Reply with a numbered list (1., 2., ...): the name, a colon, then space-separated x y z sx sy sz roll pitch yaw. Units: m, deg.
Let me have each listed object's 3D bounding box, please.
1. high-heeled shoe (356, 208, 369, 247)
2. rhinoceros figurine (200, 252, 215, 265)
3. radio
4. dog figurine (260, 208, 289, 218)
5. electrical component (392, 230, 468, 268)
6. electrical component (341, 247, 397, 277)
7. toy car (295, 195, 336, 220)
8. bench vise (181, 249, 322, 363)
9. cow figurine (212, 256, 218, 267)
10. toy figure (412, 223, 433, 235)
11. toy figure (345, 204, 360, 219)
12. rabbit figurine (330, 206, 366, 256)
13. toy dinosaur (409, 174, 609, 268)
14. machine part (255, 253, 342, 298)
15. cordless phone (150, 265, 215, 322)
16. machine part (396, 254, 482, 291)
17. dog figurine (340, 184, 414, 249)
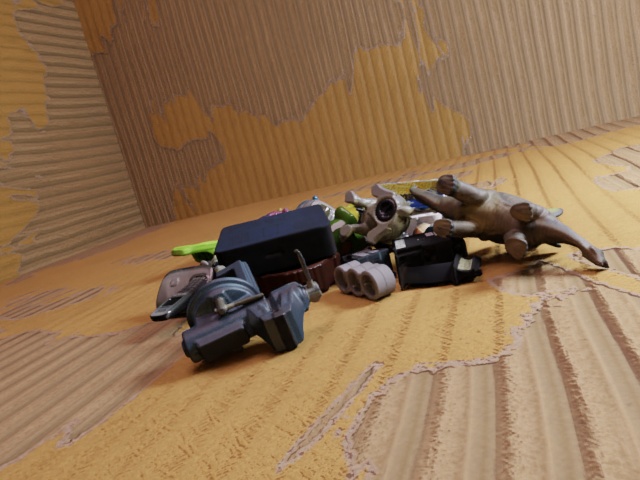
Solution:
1. high-heeled shoe: 0.161 -0.027 1.380 0.145 0.086 0.249 14 28 -5
2. rhinoceros figurine: -0.227 0.060 1.378 0.190 0.073 0.112 -21 16 -27
3. radio: -0.090 0.002 1.083 0.230 0.073 0.131 -13 24 -1
4. dog figurine: -0.182 -0.011 1.590 0.219 0.108 0.192 -23 7 -17
5. electrical component: 0.204 0.022 1.004 0.134 0.058 0.115 -12 12 10
6. electrical component: 0.100 0.048 1.038 0.075 0.047 0.119 -18 9 -18
7. toy car: 0.001 -0.047 1.344 0.162 0.109 0.102 26 -19 13
8. bench vise: -0.117 0.091 0.848 0.224 0.128 0.241 -34 31 -2
9. cow figurine: -0.190 0.061 1.194 0.167 0.098 0.068 -7 -30 32
10. toy figure: 0.239 -0.009 1.135 0.064 0.057 0.154 23 -3 -18
11. toy figure: 0.070 -0.050 1.525 0.180 0.082 0.089 -13 23 -24
12. rabbit figurine: -0.003 -0.004 1.235 0.170 0.121 0.159 30 75 42
13. toy dinosaur: 0.289 -0.044 0.948 0.198 0.105 0.472 7 16 -39
14. machine part: -0.040 0.071 1.086 0.179 0.056 0.179 -14 9 2
15. cordless phone: -0.298 0.125 1.091 0.147 0.088 0.184 -9 16 27
16. machine part: 0.201 0.053 0.903 0.139 0.039 0.084 -9 20 18
17. dog figurine: 0.158 -0.033 1.136 0.173 0.121 0.190 13 -4 44
